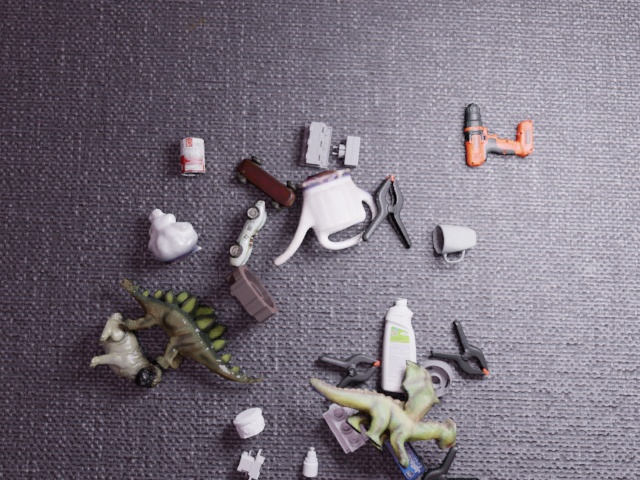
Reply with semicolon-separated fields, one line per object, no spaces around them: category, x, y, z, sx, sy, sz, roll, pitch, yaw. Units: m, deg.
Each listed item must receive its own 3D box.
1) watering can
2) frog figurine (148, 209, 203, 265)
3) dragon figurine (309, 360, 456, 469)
watering can;0.004;-0.072;1.431;0.350;0.103;0.225;-20;88;-19
frog figurine;-0.421;-0.016;1.440;0.136;0.124;0.158;-24;99;18
dragon figurine;0.194;0.428;1.363;0.410;0.121;0.245;43;75;1
